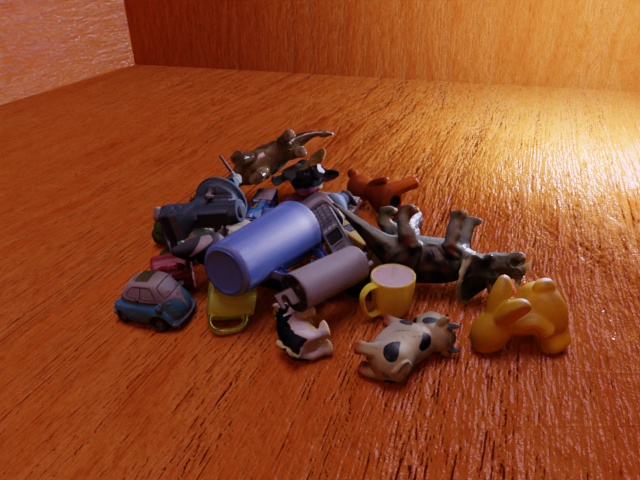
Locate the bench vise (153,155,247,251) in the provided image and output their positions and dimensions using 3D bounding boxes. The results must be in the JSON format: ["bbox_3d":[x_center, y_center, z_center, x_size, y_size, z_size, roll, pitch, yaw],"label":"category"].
[{"bbox_3d":[-0.250,-0.083,1.205,0.224,0.128,0.241,-13,28,25],"label":"bench vise"}]

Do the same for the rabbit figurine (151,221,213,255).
[{"bbox_3d":[-0.350,-0.024,1.326,0.159,0.121,0.170,-29,24,-32],"label":"rabbit figurine"}]

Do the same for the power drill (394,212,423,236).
[{"bbox_3d":[0.253,-0.001,1.291,0.208,0.085,0.232,25,39,33],"label":"power drill"}]

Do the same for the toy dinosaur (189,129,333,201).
[{"bbox_3d":[-0.180,-0.210,1.530,0.472,0.105,0.198,-23,5,4],"label":"toy dinosaur"}]

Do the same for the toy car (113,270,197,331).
[{"bbox_3d":[-0.337,0.111,1.088,0.162,0.102,0.109,9,29,14],"label":"toy car"}]

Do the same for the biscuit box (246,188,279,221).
[{"bbox_3d":[-0.158,-0.073,1.457,0.059,0.062,0.203,3,29,6],"label":"biscuit box"}]

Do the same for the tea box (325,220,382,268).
[{"bbox_3d":[0.080,0.009,1.260,0.068,0.098,0.170,-17,34,-25],"label":"tea box"}]

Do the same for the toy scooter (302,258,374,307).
[{"bbox_3d":[0.025,0.080,1.161,0.184,0.075,0.135,-13,29,-12],"label":"toy scooter"}]

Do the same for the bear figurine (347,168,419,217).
[{"bbox_3d":[0.165,-0.134,1.505,0.132,0.120,0.196,-13,25,-27],"label":"bear figurine"}]

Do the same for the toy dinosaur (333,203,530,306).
[{"bbox_3d":[0.217,0.028,1.123,0.405,0.192,0.131,6,-6,16],"label":"toy dinosaur"}]

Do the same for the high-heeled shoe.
[{"bbox_3d":[-0.184,0.061,1.144,0.249,0.086,0.145,-6,54,-37],"label":"high-heeled shoe"}]

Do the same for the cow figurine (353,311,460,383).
[{"bbox_3d":[0.164,0.183,0.953,0.127,0.085,0.195,14,29,38],"label":"cow figurine"}]

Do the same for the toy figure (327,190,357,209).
[{"bbox_3d":[0.006,-0.066,1.375,0.180,0.089,0.082,-40,-4,-14],"label":"toy figure"}]

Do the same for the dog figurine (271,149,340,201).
[{"bbox_3d":[-0.021,-0.187,1.513,0.219,0.108,0.191,-24,9,48],"label":"dog figurine"}]

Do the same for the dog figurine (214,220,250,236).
[{"bbox_3d":[-0.159,-0.013,1.327,0.190,0.121,0.172,0,35,-23],"label":"dog figurine"}]

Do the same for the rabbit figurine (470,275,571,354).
[{"bbox_3d":[0.352,0.147,0.969,0.173,0.162,0.122,-22,44,-2],"label":"rabbit figurine"}]

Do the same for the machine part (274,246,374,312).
[{"bbox_3d":[0.012,0.071,1.028,0.243,0.079,0.079,-22,35,-37],"label":"machine part"}]

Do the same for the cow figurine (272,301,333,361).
[{"bbox_3d":[-0.051,0.164,1.019,0.098,0.068,0.168,-20,32,-20],"label":"cow figurine"}]

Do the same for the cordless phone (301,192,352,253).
[{"bbox_3d":[-0.003,-0.003,1.195,0.146,0.088,0.184,-37,46,11],"label":"cordless phone"}]
